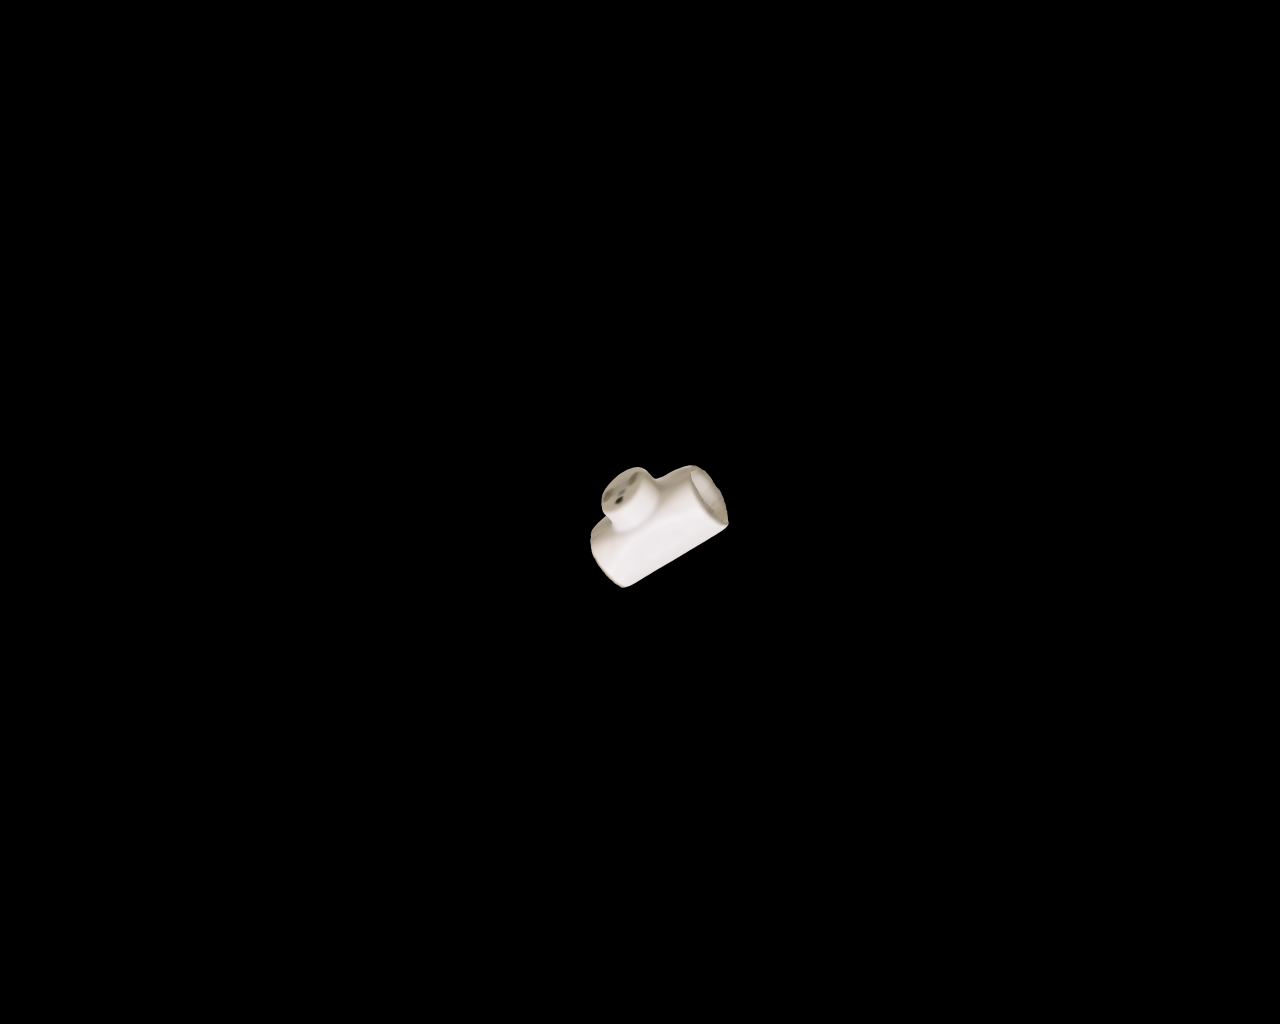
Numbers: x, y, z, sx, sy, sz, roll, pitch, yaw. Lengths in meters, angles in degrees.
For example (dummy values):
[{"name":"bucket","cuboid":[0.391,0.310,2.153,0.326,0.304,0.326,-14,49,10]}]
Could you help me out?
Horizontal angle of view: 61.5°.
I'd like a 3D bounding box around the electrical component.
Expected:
[{"name":"electrical component","cuboid":[0.001,-0.003,0.650,0.077,0.079,0.044,-33,29,21]}]
